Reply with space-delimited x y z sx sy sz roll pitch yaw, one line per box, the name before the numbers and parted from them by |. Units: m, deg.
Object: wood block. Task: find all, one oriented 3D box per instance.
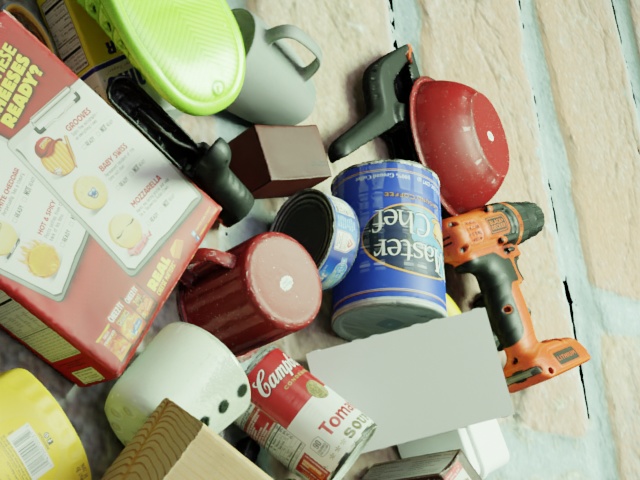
wood block | -0.042 0.207 0.701 0.206 0.090 0.090 43 77 -20

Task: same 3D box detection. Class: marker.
marker | -0.069 0.202 0.802 0.020 0.020 0.121 39 47 -24

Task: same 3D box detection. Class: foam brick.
foam brick | -0.038 -0.069 0.942 0.078 0.051 0.053 -6 76 -45

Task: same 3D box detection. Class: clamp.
clamp | -0.088 -0.054 0.827 0.039 0.120 0.171 -47 143 -5
clamp | 0.081 -0.110 1.089 0.164 0.036 0.210 43 43 -32

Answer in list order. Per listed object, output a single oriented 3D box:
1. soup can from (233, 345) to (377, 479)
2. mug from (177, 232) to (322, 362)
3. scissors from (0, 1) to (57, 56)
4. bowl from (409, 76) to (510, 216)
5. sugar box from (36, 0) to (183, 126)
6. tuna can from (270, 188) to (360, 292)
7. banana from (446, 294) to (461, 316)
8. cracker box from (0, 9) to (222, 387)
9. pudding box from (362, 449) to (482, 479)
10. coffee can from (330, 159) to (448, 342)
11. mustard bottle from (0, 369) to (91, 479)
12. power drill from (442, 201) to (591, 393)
soup can | -0.016 0.138 0.819 0.102 0.069 0.068 36 41 13
mug | -0.061 0.038 0.843 0.117 0.082 0.093 33 50 -29
scissors | -0.214 -0.087 0.805 0.096 0.016 0.202 -16 82 -46
bowl | 0.154 -0.102 1.114 0.162 0.055 0.162 35 47 -48
sugar box | -0.174 -0.177 0.867 0.093 0.048 0.176 -19 83 -47
tuna can | -0.006 0.001 0.913 0.033 0.086 0.086 19 58 -39
banana | 0.124 0.120 1.021 0.069 0.037 0.198 -12 78 -33
cracker box | -0.194 -0.025 0.746 0.213 0.072 0.164 43 53 -21
pudding box | 0.094 0.223 0.881 0.090 0.114 0.039 54 48 -9
coffee can | 0.061 0.013 0.960 0.102 0.103 0.140 21 57 -36
mustard bottle | -0.230 0.163 0.635 0.191 0.058 0.096 -38 105 -47
power drill | 0.202 0.050 1.082 0.184 0.057 0.188 -14 75 -47
